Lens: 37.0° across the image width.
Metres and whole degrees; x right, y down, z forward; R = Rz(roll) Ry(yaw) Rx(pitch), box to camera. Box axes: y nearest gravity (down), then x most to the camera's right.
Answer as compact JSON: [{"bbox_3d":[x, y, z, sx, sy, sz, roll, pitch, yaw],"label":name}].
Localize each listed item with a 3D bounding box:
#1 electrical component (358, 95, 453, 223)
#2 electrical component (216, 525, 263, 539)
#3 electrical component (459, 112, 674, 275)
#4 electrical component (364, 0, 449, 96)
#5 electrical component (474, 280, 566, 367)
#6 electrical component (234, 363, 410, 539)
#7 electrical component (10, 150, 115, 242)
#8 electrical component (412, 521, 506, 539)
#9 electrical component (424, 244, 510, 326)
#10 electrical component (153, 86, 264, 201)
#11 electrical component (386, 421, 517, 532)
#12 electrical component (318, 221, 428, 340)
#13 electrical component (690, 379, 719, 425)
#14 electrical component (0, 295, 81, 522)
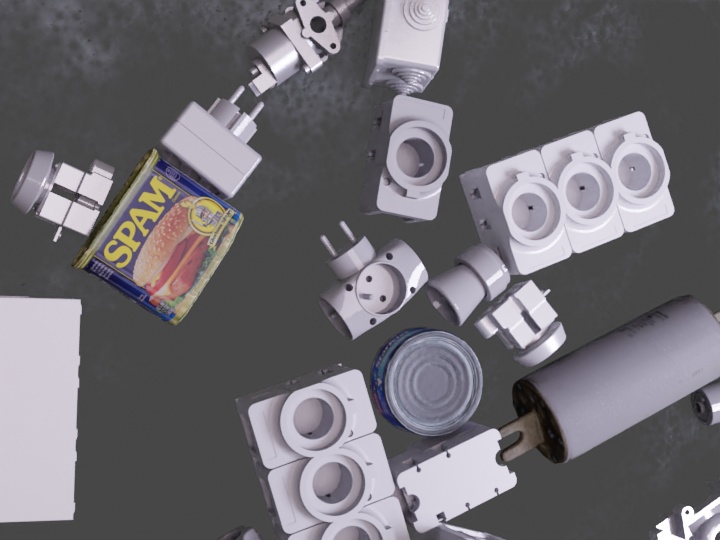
[{"bbox_3d":[0.036,-0.085,0.837,0.050,0.056,0.089,10,86,-17],"label":"electrical component"},{"bbox_3d":[-0.083,0.226,0.803,0.043,0.043,0.062,-31,100,-15],"label":"electrical component"},{"bbox_3d":[0.171,-0.062,0.876,0.150,0.062,0.089,-21,96,-17],"label":"electrical component"},{"bbox_3d":[0.037,-0.186,0.817,0.048,0.100,0.099,9,87,-5],"label":"electrical component"},{"bbox_3d":[0.134,0.045,0.873,0.066,0.048,0.055,-39,93,-14],"label":"electrical component"},{"bbox_3d":[-0.027,0.157,0.812,0.089,0.062,0.150,-17,95,-17],"label":"electrical component"},{"bbox_3d":[-0.213,-0.055,0.764,0.055,0.048,0.066,25,82,-24],"label":"electrical component"},{"bbox_3d":[0.087,0.232,0.821,0.078,0.113,0.057,17,82,-17],"label":"electrical component"},{"bbox_3d":[0.086,0.011,0.857,0.055,0.045,0.045,-37,100,-15],"label":"electrical component"},{"bbox_3d":[-0.102,-0.101,0.798,0.066,0.047,0.076,39,78,-14],"label":"electrical component"},{"bbox_3d":[0.066,0.160,0.844,0.089,0.056,0.050,-23,96,-16],"label":"electrical component"},{"bbox_3d":[0.000,0.000,0.830,0.077,0.044,0.079,-38,100,-14],"label":"electrical component"},{"bbox_3d":[0.322,0.110,0.934,0.065,0.044,0.044,-15,94,-12],"label":"electrical component"},{"bbox_3d":[-0.243,0.093,0.744,0.089,0.062,0.150,2,89,-18],"label":"electrical component"}]
